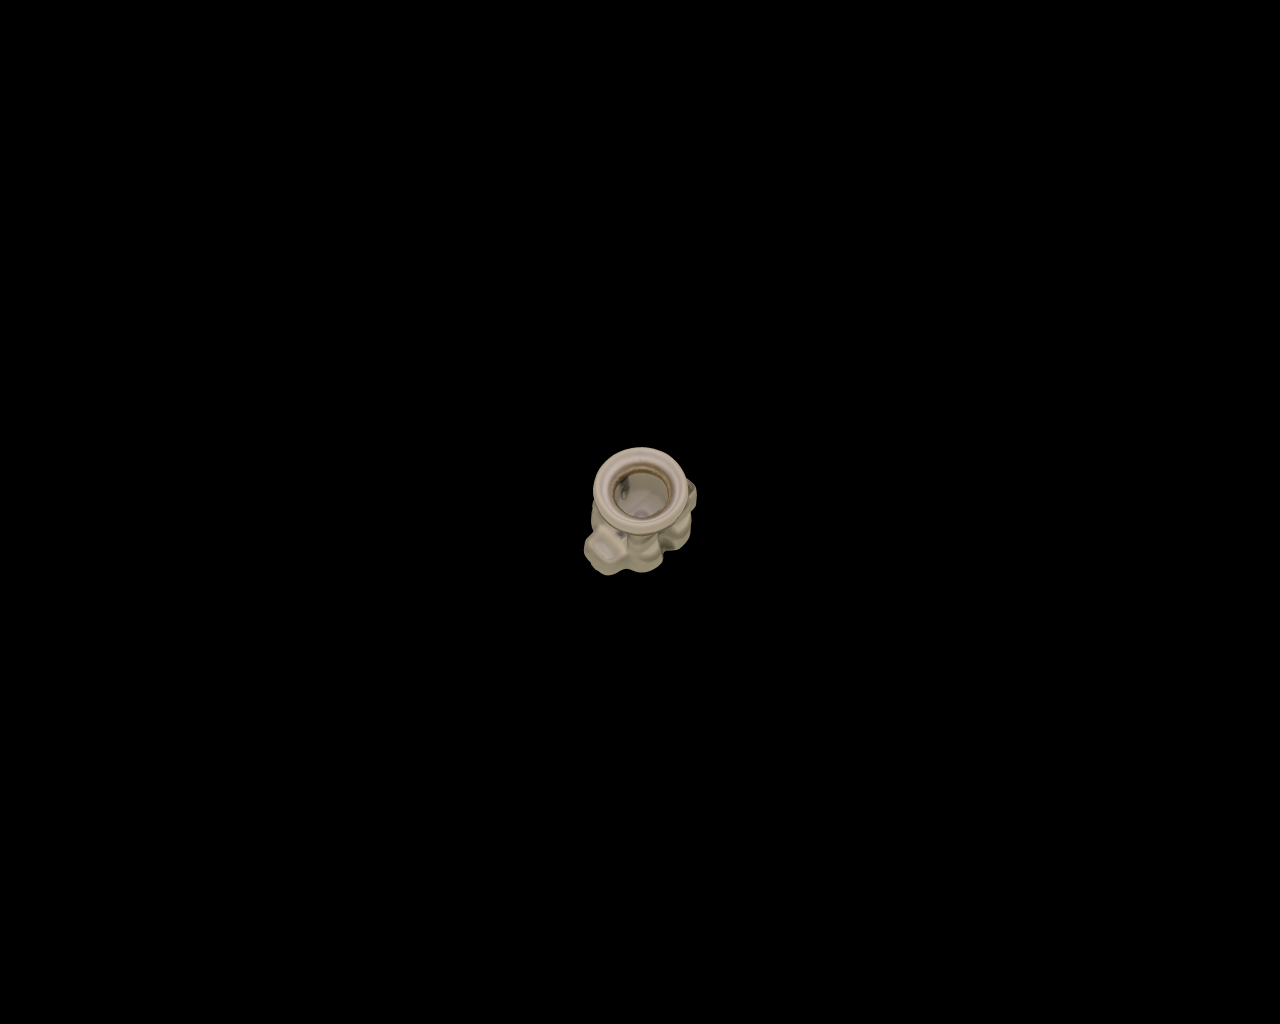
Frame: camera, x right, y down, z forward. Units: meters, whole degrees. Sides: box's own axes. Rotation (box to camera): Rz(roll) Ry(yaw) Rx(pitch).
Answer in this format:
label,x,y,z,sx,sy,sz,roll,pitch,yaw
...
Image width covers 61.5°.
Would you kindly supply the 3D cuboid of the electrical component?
label,x,y,z,sx,sy,sz,roll,pitch,yaw
electrical component,0.001,-0.003,0.650,0.078,0.058,0.056,-38,-21,-18
